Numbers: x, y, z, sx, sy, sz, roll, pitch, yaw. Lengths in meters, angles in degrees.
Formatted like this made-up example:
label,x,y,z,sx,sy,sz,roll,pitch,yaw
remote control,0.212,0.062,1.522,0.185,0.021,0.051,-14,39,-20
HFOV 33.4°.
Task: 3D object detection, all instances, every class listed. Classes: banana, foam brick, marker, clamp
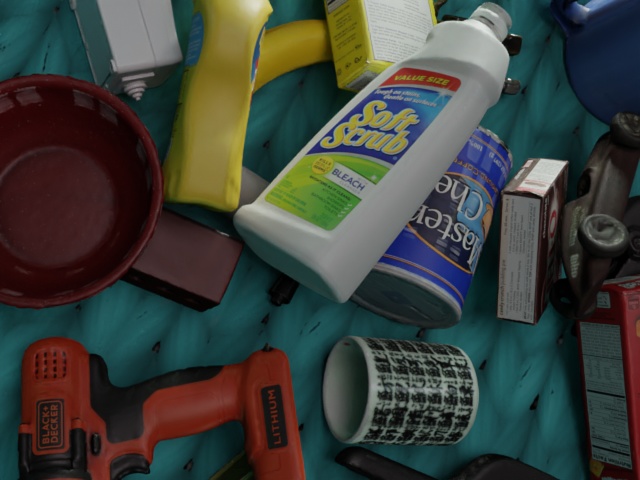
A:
label,x,y,z,sx,sy,sz,roll,pitch,yaw
banana,-0.041,-0.129,0.844,0.197,0.037,0.069,-42,120,-23
foam brick,-0.105,0.014,0.776,0.078,0.053,0.051,24,71,-17
marker,-0.006,0.001,0.840,0.020,0.020,0.121,36,67,-13
clamp,0.107,0.214,0.833,0.209,0.036,0.164,-18,96,-26
clamp,0.271,0.017,0.949,0.171,0.039,0.120,-10,90,-18

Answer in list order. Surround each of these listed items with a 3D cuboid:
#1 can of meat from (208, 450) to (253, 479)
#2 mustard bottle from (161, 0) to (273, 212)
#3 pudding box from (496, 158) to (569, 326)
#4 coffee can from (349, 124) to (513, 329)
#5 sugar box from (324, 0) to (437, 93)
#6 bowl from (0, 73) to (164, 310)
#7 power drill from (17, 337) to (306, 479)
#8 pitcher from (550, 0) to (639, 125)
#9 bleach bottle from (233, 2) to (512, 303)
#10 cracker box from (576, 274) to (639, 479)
label,x,y,z,sx,sy,sz,roll,pitch,yaw
can of meat,-0.048,0.206,0.760,0.102,0.058,0.084,-38,98,-25
mustard bottle,-0.071,-0.117,0.751,0.058,0.096,0.191,10,90,-9
pudding box,0.172,0.000,0.861,0.089,0.039,0.113,-43,134,-58
coffee can,0.082,-0.015,0.835,0.102,0.103,0.140,28,69,-16
sugar box,0.046,-0.202,0.867,0.093,0.048,0.176,8,64,-40
bowl,-0.187,-0.029,0.733,0.162,0.055,0.162,1,78,-4
power drill,-0.106,0.146,0.704,0.187,0.057,0.184,-4,66,-7
pitcher,0.314,-0.186,0.894,0.149,0.243,0.145,-15,88,-19
bleach bottle,0.052,-0.078,0.783,0.250,0.103,0.068,-52,146,-14
cracker box,0.308,0.133,0.905,0.164,0.072,0.214,-7,92,-24
